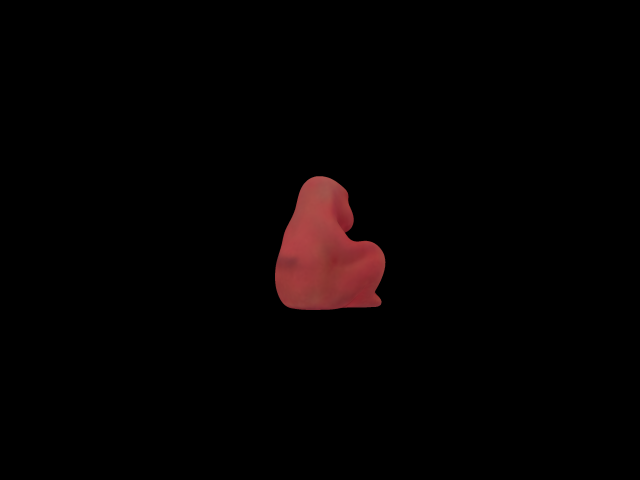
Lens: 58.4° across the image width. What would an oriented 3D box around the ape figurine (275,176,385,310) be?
[{"bbox_3d":[0.004,0.001,0.400,0.076,0.092,0.077,0,0,-31],"label":"ape figurine"}]
